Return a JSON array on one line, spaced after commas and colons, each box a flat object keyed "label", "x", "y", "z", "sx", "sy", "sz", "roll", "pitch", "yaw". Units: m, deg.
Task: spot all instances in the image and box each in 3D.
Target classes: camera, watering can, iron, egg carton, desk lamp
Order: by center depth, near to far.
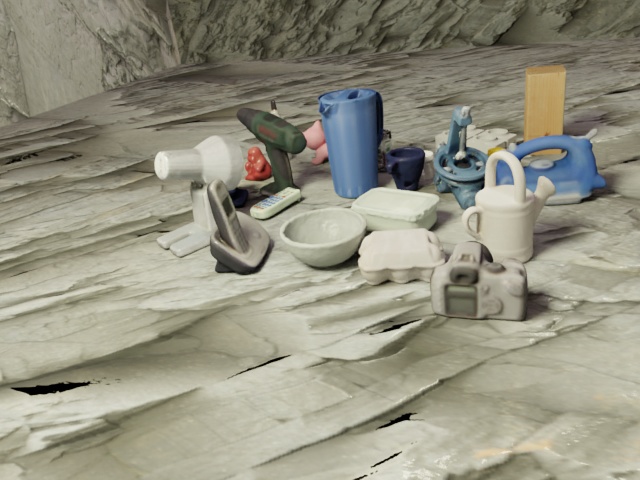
[{"label": "camera", "x": 0.252, "y": 0.049, "z": 0.903, "sx": 0.142, "sy": 0.101, "sz": 0.137, "roll": 2, "pitch": 28, "yaw": 19}, {"label": "watering can", "x": 0.329, "y": -0.064, "z": 1.004, "sx": 0.173, "sy": 0.194, "sz": 0.100, "roll": -27, "pitch": 32, "yaw": -33}, {"label": "egg carton", "x": 0.143, "y": 0.029, "z": 1.007, "sx": 0.150, "sy": 0.069, "sz": 0.107, "roll": -4, "pitch": 26, "yaw": 7}, {"label": "iron", "x": 0.461, "y": -0.156, "z": 1.213, "sx": 0.258, "sy": 0.142, "sz": 0.118, "roll": -5, "pitch": 26, "yaw": 6}, {"label": "desk lamp", "x": -0.257, "y": -0.104, "z": 1.219, "sx": 0.204, "sy": 0.214, "sz": 0.117, "roll": -29, "pitch": 33, "yaw": -36}]

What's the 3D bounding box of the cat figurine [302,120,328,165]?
[{"label": "cat figurine", "x": 0.008, "y": -0.272, "z": 1.595, "sx": 0.127, "sy": 0.118, "sz": 0.067, "roll": 5, "pitch": 29, "yaw": 24}]

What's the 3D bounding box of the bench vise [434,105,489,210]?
[{"label": "bench vise", "x": 0.286, "y": -0.191, "z": 1.242, "sx": 0.122, "sy": 0.220, "sz": 0.206, "roll": -18, "pitch": 28, "yaw": -20}]

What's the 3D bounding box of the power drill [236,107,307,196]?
[{"label": "power drill", "x": -0.117, "y": -0.213, "z": 1.407, "sx": 0.076, "sy": 0.209, "sz": 0.228, "roll": -29, "pitch": 33, "yaw": -36}]

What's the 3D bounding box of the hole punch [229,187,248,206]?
[{"label": "hole punch", "x": -0.237, "y": -0.133, "z": 1.412, "sx": 0.101, "sy": 0.091, "sz": 0.108, "roll": -6, "pitch": 26, "yaw": 4}]

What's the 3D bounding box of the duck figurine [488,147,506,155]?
[{"label": "duck figurine", "x": 0.404, "y": -0.173, "z": 1.324, "sx": 0.104, "sy": 0.086, "sz": 0.078, "roll": 5, "pitch": 29, "yaw": 25}]

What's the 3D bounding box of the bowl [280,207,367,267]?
[{"label": "bowl", "x": 0.010, "y": 0.004, "z": 1.088, "sx": 0.167, "sy": 0.075, "sz": 0.167, "roll": -6, "pitch": 26, "yaw": 3}]

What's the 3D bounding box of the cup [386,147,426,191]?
[{"label": "cup", "x": 0.195, "y": -0.157, "z": 1.338, "sx": 0.091, "sy": 0.095, "sz": 0.118, "roll": 15, "pitch": 34, "yaw": 38}]

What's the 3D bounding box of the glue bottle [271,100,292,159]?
[{"label": "glue bottle", "x": -0.123, "y": -0.320, "z": 1.663, "sx": 0.037, "sy": 0.173, "sz": 0.077, "roll": -26, "pitch": 32, "yaw": -32}]

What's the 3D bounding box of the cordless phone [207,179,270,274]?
[{"label": "cordless phone", "x": -0.163, "y": -0.041, "z": 1.100, "sx": 0.094, "sy": 0.185, "sz": 0.147, "roll": -3, "pitch": 27, "yaw": 10}]

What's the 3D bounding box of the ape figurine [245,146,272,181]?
[{"label": "ape figurine", "x": -0.171, "y": -0.207, "z": 1.542, "sx": 0.076, "sy": 0.092, "sz": 0.077, "roll": -12, "pitch": 27, "yaw": -8}]
